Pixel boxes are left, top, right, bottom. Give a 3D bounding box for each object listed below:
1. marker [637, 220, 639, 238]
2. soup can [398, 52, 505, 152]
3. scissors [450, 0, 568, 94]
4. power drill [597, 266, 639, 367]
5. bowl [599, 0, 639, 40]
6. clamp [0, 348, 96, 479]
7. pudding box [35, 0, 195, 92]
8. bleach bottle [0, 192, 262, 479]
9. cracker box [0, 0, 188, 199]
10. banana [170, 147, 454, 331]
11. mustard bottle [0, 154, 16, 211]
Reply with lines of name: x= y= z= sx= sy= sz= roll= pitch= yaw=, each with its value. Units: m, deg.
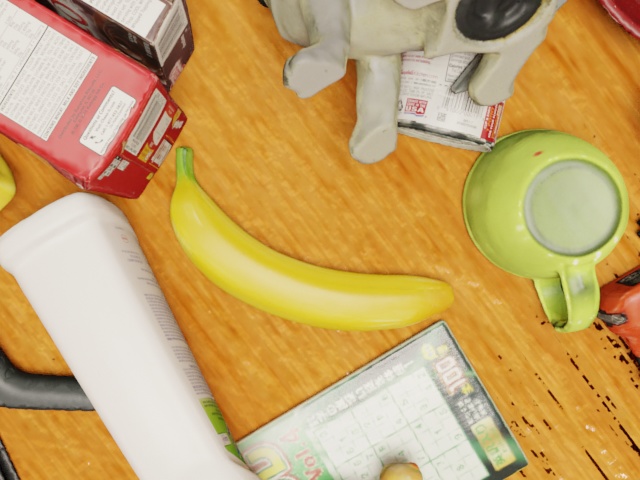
marker: x=0.242 y=-0.045 z=0.666 sx=0.020 sy=0.020 sz=0.121 roll=43 pitch=91 yaw=-2
soup can: x=0.083 y=-0.110 z=0.638 sx=0.068 sy=0.068 sz=0.102 roll=13 pitch=92 yaw=-1
scissors: x=0.165 y=-0.146 z=0.603 sx=0.096 sy=0.016 sz=0.202 roll=31 pitch=89 yaw=-2
power drill: x=0.270 y=0.084 z=0.651 sx=0.184 sy=0.057 sz=0.187 roll=-28 pitch=91 yaw=-3
bowl: x=0.228 y=-0.183 z=0.642 sx=0.162 sy=0.055 sz=0.162 roll=0 pitch=90 yaw=0
clamp: x=-0.212 y=0.112 z=0.660 sx=0.171 sy=0.039 sz=0.120 roll=26 pitch=88 yaw=-2
pudding box: x=-0.120 y=-0.133 z=0.613 sx=0.090 sy=0.113 sz=0.039 roll=30 pitch=81 yaw=0
bleach bottle: x=-0.089 y=0.098 z=0.607 sx=0.068 sy=0.102 sz=0.251 roll=-31 pitch=80 yaw=2
cracker box: x=-0.186 y=-0.105 z=0.589 sx=0.213 sy=0.164 sz=0.072 roll=31 pitch=89 yaw=-2
banana: x=-0.016 y=0.015 z=0.657 sx=0.198 sy=0.037 sz=0.069 roll=28 pitch=92 yaw=-1
mustard bottle: x=-0.274 y=0.002 z=0.635 sx=0.191 sy=0.058 sz=0.096 roll=-42 pitch=56 yaw=2
